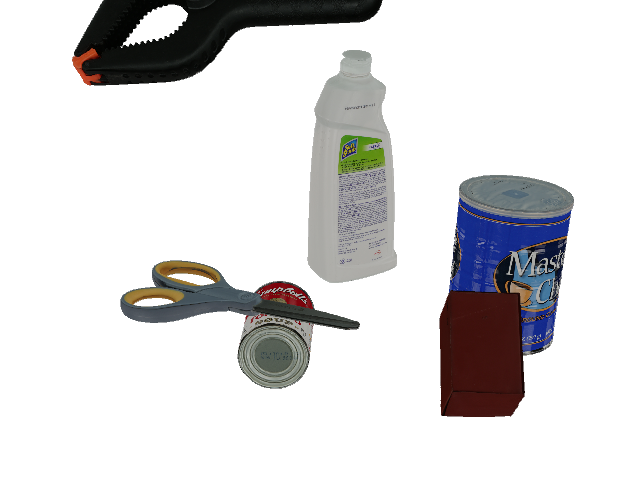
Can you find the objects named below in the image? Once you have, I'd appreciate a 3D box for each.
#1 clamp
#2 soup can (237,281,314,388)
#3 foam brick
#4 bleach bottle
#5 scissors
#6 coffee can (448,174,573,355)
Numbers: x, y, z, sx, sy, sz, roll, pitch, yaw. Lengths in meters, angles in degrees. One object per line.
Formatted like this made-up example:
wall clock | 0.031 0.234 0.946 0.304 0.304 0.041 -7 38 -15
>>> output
clamp | -0.073 -0.166 0.744 0.210 0.165 0.036 -39 -20 -8
soup can | -0.042 0.089 1.020 0.068 0.068 0.102 0 20 2
foam brick | 0.113 0.080 0.753 0.051 0.078 0.053 3 -27 -1
bleach bottle | 0.039 -0.081 1.141 0.102 0.251 0.068 -14 34 -27
scissors | -0.074 0.053 0.815 0.096 0.016 0.202 -26 31 -37
coffee can | 0.172 0.021 0.985 0.103 0.140 0.103 3 21 -1
